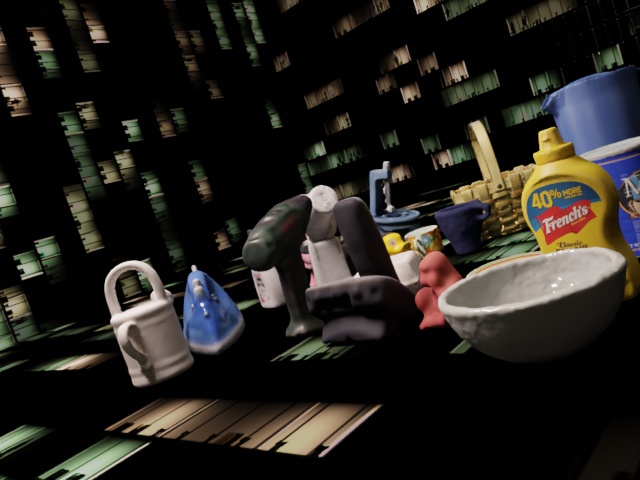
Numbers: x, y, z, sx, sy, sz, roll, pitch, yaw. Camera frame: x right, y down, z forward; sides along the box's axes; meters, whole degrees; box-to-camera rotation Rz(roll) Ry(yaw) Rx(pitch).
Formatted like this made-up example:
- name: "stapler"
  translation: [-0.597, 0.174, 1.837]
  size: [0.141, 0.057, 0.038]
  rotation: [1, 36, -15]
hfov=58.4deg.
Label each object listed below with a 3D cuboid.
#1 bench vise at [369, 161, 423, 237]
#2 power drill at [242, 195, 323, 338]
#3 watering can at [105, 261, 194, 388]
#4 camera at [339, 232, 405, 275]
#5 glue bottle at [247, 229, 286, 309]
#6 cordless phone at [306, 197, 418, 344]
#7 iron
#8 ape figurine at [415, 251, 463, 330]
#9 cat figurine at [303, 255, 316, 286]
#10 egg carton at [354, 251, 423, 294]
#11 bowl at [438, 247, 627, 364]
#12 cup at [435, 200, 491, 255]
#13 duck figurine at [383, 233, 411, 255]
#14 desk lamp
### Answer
- name: "bench vise"
  translation: [0.135, -0.062, 1.348]
  size: [0.207, 0.220, 0.122]
  rotation: [-17, 5, 19]
- name: "power drill"
  translation: [-0.039, 0.039, 0.923]
  size: [0.075, 0.208, 0.230]
  rotation: [-16, 5, 22]
- name: "watering can"
  translation: [-0.284, 0.128, 0.931]
  size: [0.101, 0.194, 0.172]
  rotation: [-20, 5, -14]
- name: "camera"
  translation: [0.104, 0.022, 1.227]
  size: [0.136, 0.101, 0.143]
  rotation: [-15, 6, 34]
- name: "glue bottle"
  translation: [-0.122, 0.060, 1.212]
  size: [0.037, 0.173, 0.078]
  rotation: [-22, 6, -33]
- name: "cordless phone"
  translation: [0.039, 0.039, 0.771]
  size: [0.147, 0.185, 0.094]
  rotation: [-15, 6, 37]
- name: "iron"
  translation: [-0.212, 0.120, 1.063]
  size: [0.119, 0.141, 0.258]
  rotation: [-19, 5, -12]
- name: "ape figurine"
  translation: [0.148, 0.059, 0.699]
  size: [0.076, 0.092, 0.078]
  rotation: [-19, 5, -2]
- name: "cat figurine"
  translation: [-0.004, 0.042, 1.301]
  size: [0.067, 0.118, 0.128]
  rotation: [-17, 5, 13]
- name: "egg carton"
  translation: [0.110, 0.067, 0.887]
  size: [0.107, 0.069, 0.150]
  rotation: [-17, 5, 16]
- name: "bowl"
  translation: [0.198, 0.067, 0.525]
  size: [0.167, 0.075, 0.167]
  rotation: [-18, 5, 2]
- name: "cup"
  translation: [0.284, -0.022, 1.085]
  size: [0.092, 0.095, 0.117]
  rotation: [-22, 6, -37]
- name: "duck figurine"
  translation: [0.141, 0.030, 1.085]
  size: [0.078, 0.086, 0.104]
  rotation: [-22, 6, -33]
- name: "desk lamp"
  translation: [0.010, 0.004, 1.108]
  size: [0.118, 0.213, 0.203]
  rotation: [-20, 5, -20]
